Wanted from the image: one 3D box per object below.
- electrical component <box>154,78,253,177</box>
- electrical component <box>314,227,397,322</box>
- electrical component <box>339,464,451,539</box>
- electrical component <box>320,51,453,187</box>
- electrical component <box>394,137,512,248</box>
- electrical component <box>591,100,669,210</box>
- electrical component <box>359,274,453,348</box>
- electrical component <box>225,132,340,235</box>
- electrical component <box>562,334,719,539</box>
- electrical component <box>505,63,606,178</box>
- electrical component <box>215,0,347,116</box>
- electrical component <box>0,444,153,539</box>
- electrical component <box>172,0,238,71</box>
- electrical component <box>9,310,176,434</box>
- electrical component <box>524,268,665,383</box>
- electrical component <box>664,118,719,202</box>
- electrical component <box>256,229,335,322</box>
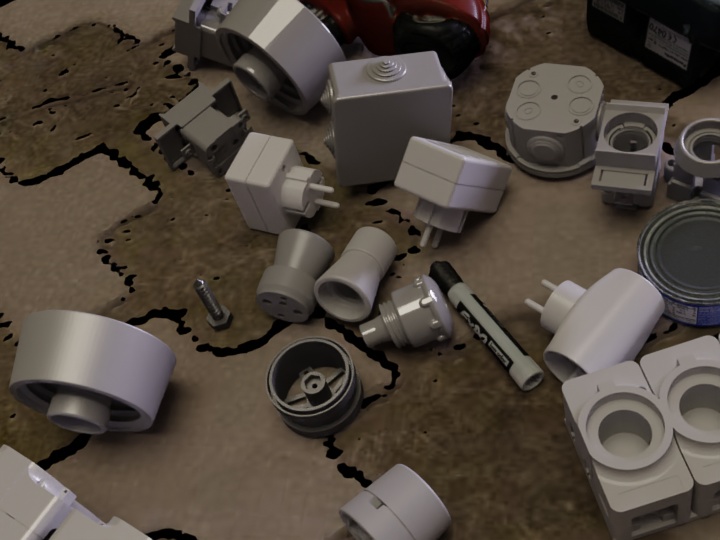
[{"bbox_3d":[-0.125,-0.115,0.892,0.081,0.042,0.064,-42,58,-15],"label":"electrical component"},{"bbox_3d":[0.000,0.000,0.776,0.044,0.044,0.065,12,47,22],"label":"electrical component"},{"bbox_3d":[0.023,0.153,0.660,0.047,0.055,0.055,-39,56,-18],"label":"electrical component"},{"bbox_3d":[0.021,-0.116,0.819,0.100,0.099,0.048,-8,49,-5],"label":"electrical component"},{"bbox_3d":[0.063,-0.051,0.785,0.047,0.083,0.075,27,104,29],"label":"electrical component"},{"bbox_3d":[0.194,-0.081,0.772,0.042,0.063,0.081,9,59,19],"label":"electrical component"},{"bbox_3d":[0.031,0.035,0.747,0.062,0.048,0.048,-23,53,6],"label":"electrical component"},{"bbox_3d":[-0.052,-0.062,0.821,0.077,0.065,0.047,13,60,22],"label":"electrical component"},{"bbox_3d":[0.208,0.093,0.649,0.150,0.061,0.089,-18,53,2],"label":"electrical component"},{"bbox_3d":[0.149,-0.114,0.815,0.080,0.051,0.080,-7,54,10],"label":"electrical component"},{"bbox_3d":[-0.070,-0.174,0.882,0.108,0.108,0.060,32,75,31],"label":"electrical component"},{"bbox_3d":[-0.172,0.180,0.659,0.186,0.105,0.060,24,65,27],"label":"electrical component"},{"bbox_3d":[-0.116,-0.244,0.965,0.063,0.078,0.121,20,61,1],"label":"electrical component"},{"bbox_3d":[-0.186,0.077,0.736,0.108,0.108,0.060,3,63,16],"label":"electrical component"},{"bbox_3d":[0.148,0.033,0.717,0.079,0.044,0.077,32,69,31],"label":"electrical component"},{"bbox_3d":[0.246,-0.073,0.759,0.066,0.055,0.048,27,66,29],"label":"electrical component"},{"bbox_3d":[-0.048,0.004,0.787,0.045,0.045,0.055,9,59,20],"label":"electrical component"}]
